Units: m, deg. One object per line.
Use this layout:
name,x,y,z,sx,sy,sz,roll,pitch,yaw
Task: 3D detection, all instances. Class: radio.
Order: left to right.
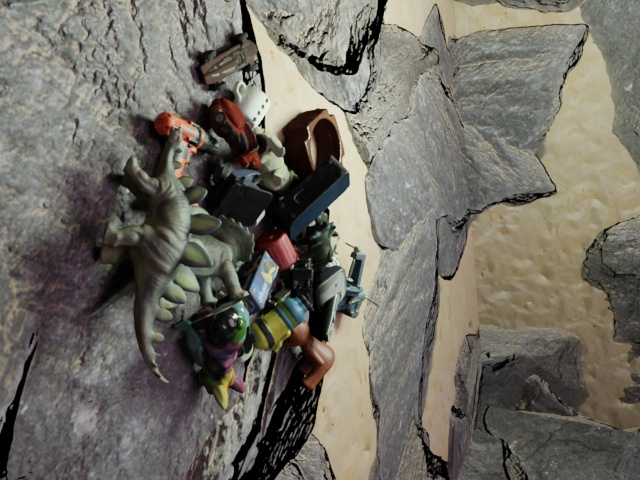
radio,-0.022,-0.111,1.416,0.229,0.073,0.131,-45,167,-10

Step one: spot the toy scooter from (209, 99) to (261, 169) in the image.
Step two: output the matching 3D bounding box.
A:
toy scooter,-0.189,-0.226,1.206,0.183,0.075,0.135,58,12,-27

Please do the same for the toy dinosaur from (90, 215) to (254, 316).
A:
toy dinosaur,-0.276,0.045,1.106,0.404,0.131,0.192,0,74,-52

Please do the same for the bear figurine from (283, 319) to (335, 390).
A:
bear figurine,-0.053,0.302,1.509,0.132,0.120,0.195,-45,112,6

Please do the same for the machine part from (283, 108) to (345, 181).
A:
machine part,-0.016,-0.260,1.548,0.201,0.087,0.201,-53,133,-45

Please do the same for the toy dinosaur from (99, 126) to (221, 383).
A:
toy dinosaur,-0.292,0.011,0.978,0.198,0.105,0.471,13,74,-17

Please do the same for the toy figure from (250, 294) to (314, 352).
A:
toy figure,-0.105,0.206,1.376,0.180,0.082,0.089,-39,121,-6

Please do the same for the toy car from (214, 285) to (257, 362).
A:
toy car,-0.204,0.196,1.282,0.073,0.056,0.201,-43,124,-58

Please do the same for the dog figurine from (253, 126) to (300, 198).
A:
dog figurine,-0.118,-0.196,1.387,0.190,0.121,0.172,-12,106,-73

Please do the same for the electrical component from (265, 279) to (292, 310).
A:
electrical component,-0.113,0.157,1.452,0.102,0.045,0.078,-45,157,-46

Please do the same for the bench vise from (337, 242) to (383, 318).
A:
bench vise,0.104,0.135,1.723,0.223,0.129,0.240,4,104,-44

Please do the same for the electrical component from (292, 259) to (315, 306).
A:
electrical component,-0.044,0.114,1.507,0.115,0.058,0.134,-73,163,-84

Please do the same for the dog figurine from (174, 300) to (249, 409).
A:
dog figurine,-0.209,0.252,1.169,0.108,0.192,0.219,-36,107,-57

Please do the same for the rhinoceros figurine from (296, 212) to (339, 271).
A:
rhinoceros figurine,-0.003,-0.004,1.462,0.073,0.112,0.190,39,27,-28

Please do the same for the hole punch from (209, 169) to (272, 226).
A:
hole punch,-0.189,-0.105,1.235,0.115,0.142,0.092,15,38,-42

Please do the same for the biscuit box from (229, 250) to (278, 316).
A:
biscuit box,-0.155,0.102,1.275,0.059,0.063,0.203,57,18,-20

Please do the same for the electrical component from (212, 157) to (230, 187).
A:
electrical component,-0.226,-0.151,1.222,0.094,0.021,0.063,92,11,-79

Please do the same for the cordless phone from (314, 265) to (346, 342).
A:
cordless phone,0.021,0.174,1.479,0.146,0.089,0.184,87,10,-49

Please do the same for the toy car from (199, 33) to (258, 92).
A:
toy car,-0.208,-0.416,1.251,0.202,0.053,0.089,-52,137,-47

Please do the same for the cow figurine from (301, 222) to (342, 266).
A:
cow figurine,0.009,0.035,1.606,0.194,0.086,0.127,48,53,-45
